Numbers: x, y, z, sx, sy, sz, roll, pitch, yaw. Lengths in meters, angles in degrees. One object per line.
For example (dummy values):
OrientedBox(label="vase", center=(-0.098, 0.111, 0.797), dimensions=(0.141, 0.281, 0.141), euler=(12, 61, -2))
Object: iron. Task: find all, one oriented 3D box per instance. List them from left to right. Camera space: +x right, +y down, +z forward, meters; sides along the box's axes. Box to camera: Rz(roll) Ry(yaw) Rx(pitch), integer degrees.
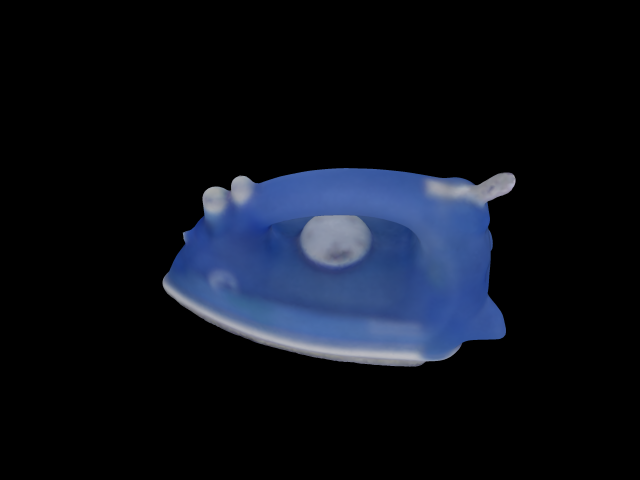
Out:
OrientedBox(label="iron", center=(0.004, 0.001, 0.400), dimensions=(0.258, 0.141, 0.118), euler=(2, 50, 2))
